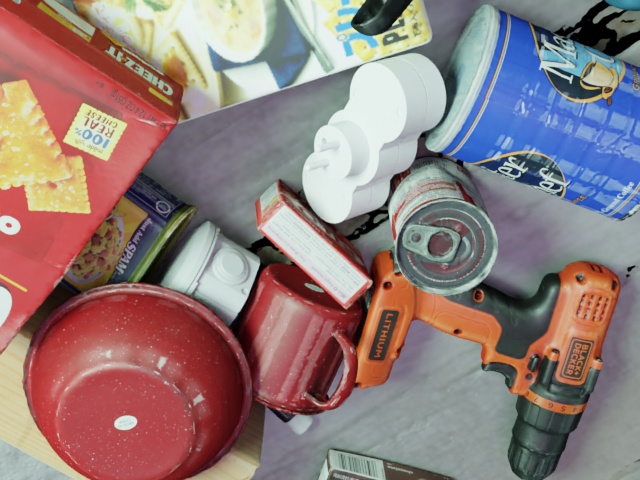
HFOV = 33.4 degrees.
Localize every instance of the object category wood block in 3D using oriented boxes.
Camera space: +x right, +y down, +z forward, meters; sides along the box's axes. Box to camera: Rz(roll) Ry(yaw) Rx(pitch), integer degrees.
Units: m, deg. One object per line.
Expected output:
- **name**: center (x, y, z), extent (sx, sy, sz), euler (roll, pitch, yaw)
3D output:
- **wood block**: center (-0.152, 0.129, 0.807), extent (0.206, 0.090, 0.091), euler (32, 109, -12)

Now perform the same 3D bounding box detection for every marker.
- **marker**: center (-0.054, 0.108, 0.836), extent (0.020, 0.020, 0.121), euler (-43, 105, 15)

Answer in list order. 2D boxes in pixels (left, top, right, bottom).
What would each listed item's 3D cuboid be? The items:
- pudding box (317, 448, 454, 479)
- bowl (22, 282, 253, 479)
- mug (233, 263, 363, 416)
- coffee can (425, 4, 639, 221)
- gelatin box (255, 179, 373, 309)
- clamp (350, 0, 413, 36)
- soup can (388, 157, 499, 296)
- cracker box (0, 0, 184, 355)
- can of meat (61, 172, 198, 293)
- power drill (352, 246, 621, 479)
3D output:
- **pudding box**: center (0.047, 0.226, 0.870), extent (0.113, 0.039, 0.090), euler (17, 110, -6)
- **bowl**: center (-0.127, 0.112, 0.722), extent (0.162, 0.055, 0.162), euler (0, 111, 0)
- **mug**: center (-0.013, 0.075, 0.776), extent (0.093, 0.117, 0.081), euler (11, 110, -41)
- **coffee can**: center (0.155, -0.084, 0.714), extent (0.140, 0.103, 0.103), euler (20, 110, -8)
- **gelatin box**: center (-0.005, 0.001, 0.763), extent (0.089, 0.073, 0.030), euler (42, 99, -14)
- **clamp**: center (0.071, -0.188, 0.655), extent (0.171, 0.039, 0.120), euler (-10, 106, -37)
- **soup can**: center (0.083, -0.013, 0.742), extent (0.068, 0.102, 0.068), euler (0, 111, 0)
- **cracker box**: center (-0.210, -0.049, 0.654), extent (0.164, 0.072, 0.214), euler (34, 111, -19)
- **can of meat**: center (-0.151, -0.006, 0.766), extent (0.084, 0.057, 0.102), euler (36, 107, 0)
- **power drill**: center (0.117, 0.090, 0.808), extent (0.187, 0.057, 0.184), euler (11, 107, -7)
